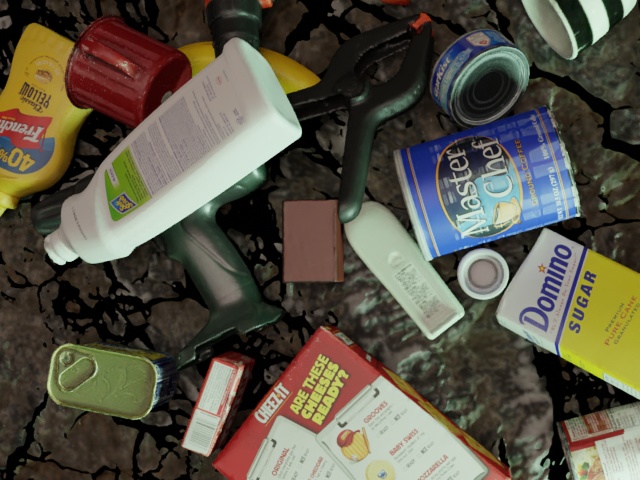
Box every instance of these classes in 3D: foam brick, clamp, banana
[{"bbox_3d":[-0.006,0.001,0.986,0.051,0.053,0.078,0,88,9],"label":"foam brick"},{"bbox_3d":[0.034,-0.117,0.945,0.210,0.036,0.165,-40,61,-10],"label":"clamp"},{"bbox_3d":[-0.081,-0.154,1.013,0.198,0.037,0.069,1,115,12],"label":"banana"}]

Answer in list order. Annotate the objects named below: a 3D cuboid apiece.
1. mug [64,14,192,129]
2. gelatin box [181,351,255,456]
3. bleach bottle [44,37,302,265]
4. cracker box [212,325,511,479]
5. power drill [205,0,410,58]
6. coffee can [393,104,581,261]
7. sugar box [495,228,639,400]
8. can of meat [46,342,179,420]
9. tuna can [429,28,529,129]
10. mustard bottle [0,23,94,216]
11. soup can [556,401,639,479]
[{"bbox_3d":[-0.173,-0.150,0.957,0.082,0.117,0.093,27,83,19],"label":"mug"},{"bbox_3d":[-0.092,0.149,0.986,0.030,0.073,0.089,20,91,7],"label":"gelatin box"},{"bbox_3d":[-0.141,-0.063,0.931,0.251,0.068,0.102,-33,62,15],"label":"bleach bottle"},{"bbox_3d":[0.039,0.205,0.965,0.214,0.072,0.164,39,93,9],"label":"cracker box"},{"bbox_3d":[-0.015,-0.239,0.975,0.188,0.057,0.184,-8,72,6],"label":"power drill"},{"bbox_3d":[0.145,-0.050,0.937,0.140,0.102,0.103,-16,86,8],"label":"coffee can"},{"bbox_3d":[0.249,0.069,0.918,0.176,0.048,0.093,28,80,22],"label":"sugar box"},{"bbox_3d":[-0.190,0.127,0.997,0.102,0.084,0.057,9,90,9],"label":"can of meat"},{"bbox_3d":[0.142,-0.142,0.948,0.086,0.086,0.034,-42,47,6],"label":"tuna can"},{"bbox_3d":[-0.279,-0.105,1.031,0.096,0.058,0.191,28,94,11],"label":"mustard bottle"},{"bbox_3d":[0.265,0.179,0.929,0.102,0.068,0.068,-16,86,8],"label":"soup can"}]
